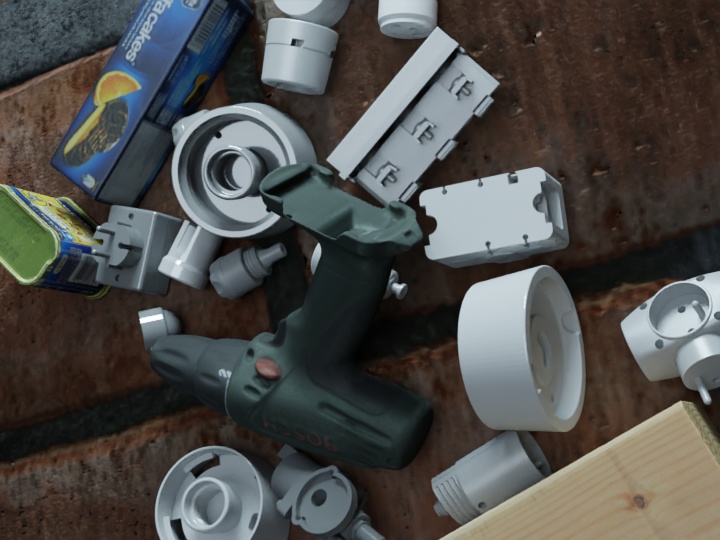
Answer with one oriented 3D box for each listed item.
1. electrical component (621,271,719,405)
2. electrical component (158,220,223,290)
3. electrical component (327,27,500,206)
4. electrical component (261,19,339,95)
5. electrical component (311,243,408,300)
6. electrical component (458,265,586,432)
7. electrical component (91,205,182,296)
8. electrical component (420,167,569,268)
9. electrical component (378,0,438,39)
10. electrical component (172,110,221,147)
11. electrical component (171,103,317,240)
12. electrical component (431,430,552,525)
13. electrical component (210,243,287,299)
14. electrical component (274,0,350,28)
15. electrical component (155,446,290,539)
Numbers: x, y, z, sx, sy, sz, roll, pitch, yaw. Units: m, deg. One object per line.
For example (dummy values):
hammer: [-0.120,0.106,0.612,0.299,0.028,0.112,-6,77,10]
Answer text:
electrical component: [0.215,0.049,0.680,0.077,0.044,0.079,-29,44,18]
electrical component: [-0.134,-0.012,0.862,0.040,0.040,0.046,23,87,25]
electrical component: [0.042,-0.106,0.779,0.063,0.079,0.121,41,101,1]
electrical component: [-0.048,-0.164,0.835,0.055,0.055,0.047,12,91,25]
electrical component: [0.000,0.000,0.797,0.078,0.040,0.040,27,94,25]
electrical component: [0.102,0.054,0.709,0.060,0.108,0.108,-10,79,29]
electrical component: [-0.189,-0.018,0.866,0.047,0.077,0.065,10,87,25]
electrical component: [0.095,-0.034,0.750,0.089,0.056,0.050,-10,79,23]
electrical component: [0.037,-0.206,0.807,0.045,0.045,0.055,0,83,25]
electrical component: [-0.120,-0.114,0.871,0.061,0.035,0.035,-20,75,19]
electrical component: [-0.091,-0.074,0.820,0.108,0.060,0.108,1,96,10]
electrical component: [0.086,0.145,0.736,0.081,0.043,0.043,-35,70,16]
electrical component: [-0.085,-0.003,0.840,0.061,0.035,0.035,-27,72,17]
electrical component: [-0.018,-0.254,0.822,0.052,0.074,0.138,44,101,23]
electrical component: [-0.104,0.185,0.820,0.099,0.064,0.099,-8,67,19]
